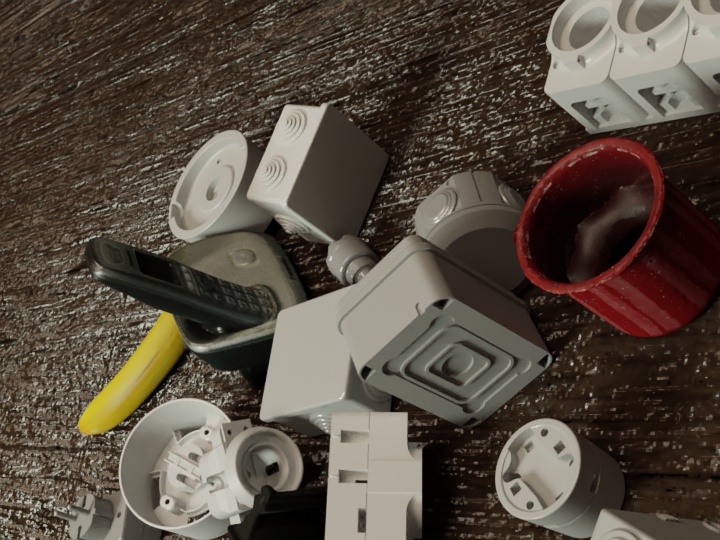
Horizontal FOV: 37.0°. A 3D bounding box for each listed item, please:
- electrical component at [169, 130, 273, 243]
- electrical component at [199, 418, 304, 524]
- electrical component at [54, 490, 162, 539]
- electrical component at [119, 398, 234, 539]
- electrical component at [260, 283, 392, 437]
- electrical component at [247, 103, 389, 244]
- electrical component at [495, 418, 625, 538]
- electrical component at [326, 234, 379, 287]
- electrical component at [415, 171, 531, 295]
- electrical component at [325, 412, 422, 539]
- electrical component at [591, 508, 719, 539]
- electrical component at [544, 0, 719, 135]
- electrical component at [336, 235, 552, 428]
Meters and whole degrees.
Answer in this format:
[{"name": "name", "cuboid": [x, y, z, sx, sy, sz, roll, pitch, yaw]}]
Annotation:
[{"name": "electrical component", "cuboid": [-0.114, -0.064, 0.964, 0.108, 0.060, 0.108, -30, 45, 34]}, {"name": "electrical component", "cuboid": [-0.075, 0.142, 0.751, 0.057, 0.058, 0.078, -36, 66, 54]}, {"name": "electrical component", "cuboid": [-0.210, 0.205, 0.871, 0.066, 0.077, 0.047, -28, 46, 35]}, {"name": "electrical component", "cuboid": [-0.125, 0.152, 0.813, 0.099, 0.064, 0.099, -19, 52, 26]}, {"name": "electrical component", "cuboid": [-0.019, 0.067, 0.766, 0.100, 0.048, 0.099, -20, 51, 41]}, {"name": "electrical component", "cuboid": [-0.033, -0.073, 0.844, 0.048, 0.100, 0.099, 12, 74, 40]}, {"name": "electrical component", "cuboid": [0.109, 0.114, 0.580, 0.055, 0.047, 0.055, -30, 45, 34]}, {"name": "electrical component", "cuboid": [0.000, 0.000, 0.805, 0.035, 0.035, 0.061, -53, 39, 9]}, {"name": "electrical component", "cuboid": [0.075, -0.019, 0.691, 0.080, 0.080, 0.051, -41, 35, 24]}, {"name": "electrical component", "cuboid": [0.010, 0.136, 0.659, 0.056, 0.050, 0.089, 0, 56, 4]}, {"name": "electrical component", "cuboid": [0.152, 0.144, 0.465, 0.100, 0.100, 0.048, 25, 98, 54]}, {"name": "electrical component", "cuboid": [0.193, -0.146, 0.654, 0.150, 0.062, 0.089, -4, 62, 49]}, {"name": "electrical component", "cuboid": [0.050, 0.038, 0.650, 0.078, 0.113, 0.057, -44, 42, 20]}]
